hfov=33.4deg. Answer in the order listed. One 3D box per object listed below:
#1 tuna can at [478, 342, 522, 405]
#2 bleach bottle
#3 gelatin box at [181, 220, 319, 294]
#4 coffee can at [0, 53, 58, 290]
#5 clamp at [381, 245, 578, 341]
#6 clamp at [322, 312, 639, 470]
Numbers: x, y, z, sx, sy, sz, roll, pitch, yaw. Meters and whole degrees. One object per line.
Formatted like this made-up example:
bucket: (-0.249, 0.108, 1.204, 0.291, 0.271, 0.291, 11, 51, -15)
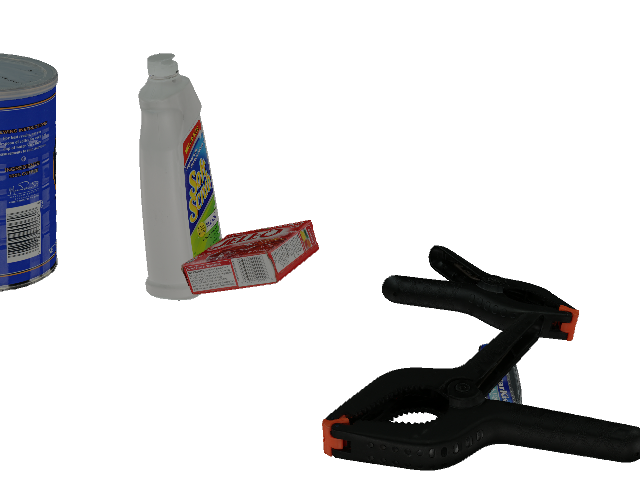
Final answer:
tuna can: (0.214, 0.163, 1.272, 0.034, 0.086, 0.086, -13, -4, 16)
bleach bottle: (-0.155, -0.070, 1.129, 0.068, 0.251, 0.102, 5, 27, 21)
gelatin box: (-0.057, 0.013, 0.870, 0.089, 0.030, 0.073, -9, 16, 32)
coffee can: (-0.232, -0.049, 0.731, 0.103, 0.140, 0.103, 5, 22, -2)
clamp: (0.152, 0.047, 0.977, 0.171, 0.039, 0.120, 17, 29, 15)
clamp: (0.102, 0.111, 0.755, 0.210, 0.036, 0.164, -7, 29, -6)
